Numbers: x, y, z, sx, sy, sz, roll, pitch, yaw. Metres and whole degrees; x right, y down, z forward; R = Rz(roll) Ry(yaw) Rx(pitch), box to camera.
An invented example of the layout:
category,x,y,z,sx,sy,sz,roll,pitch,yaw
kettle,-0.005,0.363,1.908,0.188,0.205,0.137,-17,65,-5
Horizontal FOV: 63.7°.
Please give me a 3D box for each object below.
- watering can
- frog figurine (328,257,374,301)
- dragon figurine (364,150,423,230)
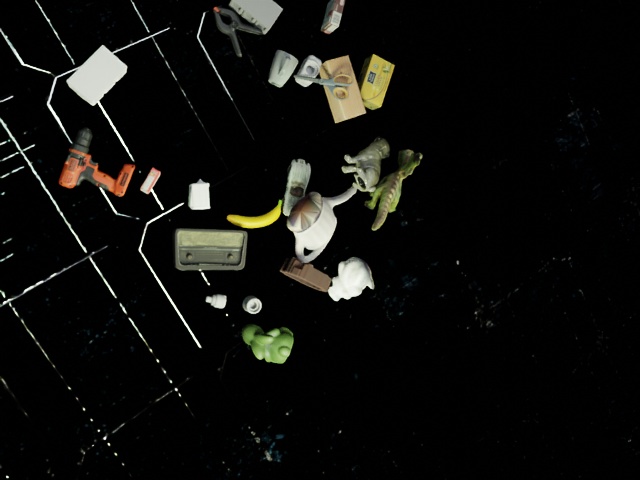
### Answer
category,x,y,z,sx,sy,sz,roll,pitch,yaw
watering can,0.005,-0.088,1.758,0.352,0.105,0.220,-59,147,-16
frog figurine,0.099,0.137,1.816,0.160,0.120,0.140,-19,66,-12
dragon figurine,0.269,-0.206,1.786,0.122,0.419,0.238,29,121,-6
